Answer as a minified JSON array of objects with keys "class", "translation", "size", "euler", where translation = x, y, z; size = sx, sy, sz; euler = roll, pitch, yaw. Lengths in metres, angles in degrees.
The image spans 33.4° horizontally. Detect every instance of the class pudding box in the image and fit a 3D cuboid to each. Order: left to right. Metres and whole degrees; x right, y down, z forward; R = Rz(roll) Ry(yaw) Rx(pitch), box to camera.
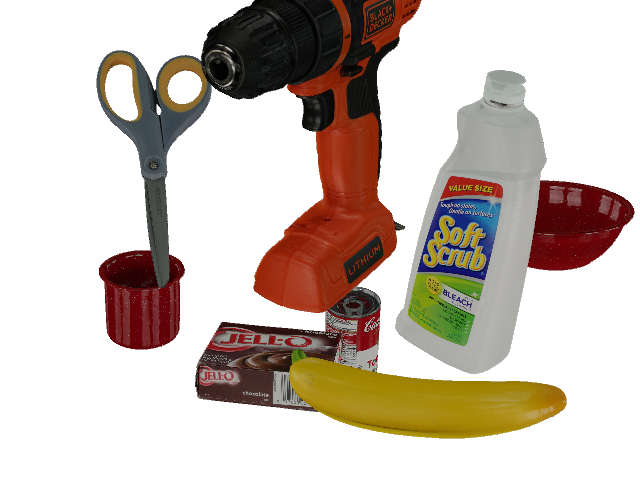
[{"class":"pudding box","translation":[-0.041,0.106,0.910],"size":[0.113,0.039,0.090],"euler":[7,20,6]}]

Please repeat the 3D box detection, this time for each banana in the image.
[{"class":"banana","translation":[0.057,0.100,0.700],"size":[0.198,0.037,0.069],"euler":[8,33,23]}]

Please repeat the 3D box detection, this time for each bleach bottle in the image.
[{"class":"bleach bottle","translation":[0.124,-0.018,0.866],"size":[0.103,0.251,0.067],"euler":[29,39,35]}]

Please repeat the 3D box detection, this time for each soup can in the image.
[{"class":"soup can","translation":[0.038,0.117,1.307],"size":[0.068,0.102,0.068],"euler":[1,29,0]}]

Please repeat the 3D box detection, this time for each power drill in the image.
[{"class":"power drill","translation":[-0.001,-0.057,0.598],"size":[0.057,0.188,0.184],"euler":[19,33,27]}]

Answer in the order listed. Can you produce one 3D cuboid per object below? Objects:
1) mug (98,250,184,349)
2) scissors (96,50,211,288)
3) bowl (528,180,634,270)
[{"class":"mug","translation":[-0.205,0.063,1.190],"size":[0.093,0.081,0.117],"euler":[-21,35,-40]},{"class":"scissors","translation":[-0.108,-0.065,0.797],"size":[0.096,0.202,0.016],"euler":[-19,-24,-14]},{"class":"bowl","translation":[0.237,-0.012,1.097],"size":[0.162,0.055,0.162],"euler":[-1,22,0]}]
